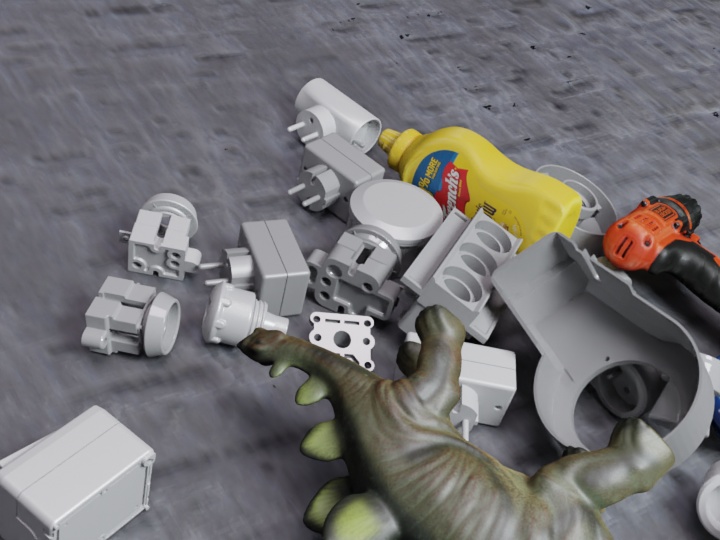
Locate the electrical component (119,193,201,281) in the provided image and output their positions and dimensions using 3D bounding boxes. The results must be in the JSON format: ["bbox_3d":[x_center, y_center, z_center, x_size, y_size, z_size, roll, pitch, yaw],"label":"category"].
[{"bbox_3d":[-0.157,-0.028,0.859,0.066,0.048,0.055,11,48,-4],"label":"electrical component"}]

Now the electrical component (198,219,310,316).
[{"bbox_3d":[-0.088,0.000,0.846,0.077,0.047,0.065,-6,45,-22],"label":"electrical component"}]

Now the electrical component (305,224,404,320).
[{"bbox_3d":[0.000,0.000,0.866,0.078,0.058,0.057,24,44,8],"label":"electrical component"}]

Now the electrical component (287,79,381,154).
[{"bbox_3d":[-0.034,-0.140,1.022,0.077,0.043,0.079,39,46,25],"label":"electrical component"}]

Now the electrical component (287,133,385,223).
[{"bbox_3d":[-0.030,-0.076,0.949,0.066,0.047,0.077,38,46,25],"label":"electrical component"}]

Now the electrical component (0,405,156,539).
[{"bbox_3d":[-0.173,0.131,0.664,0.061,0.061,0.096,34,44,21],"label":"electrical component"}]

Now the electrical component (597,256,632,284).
[{"bbox_3d":[0.221,0.019,0.929,0.035,0.035,0.061,-13,51,-28],"label":"electrical component"}]

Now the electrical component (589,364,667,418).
[{"bbox_3d":[0.203,0.054,0.869,0.074,0.052,0.138,-19,51,-33],"label":"electrical component"}]

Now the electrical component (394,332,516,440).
[{"bbox_3d":[0.068,0.095,0.788,0.083,0.047,0.075,11,44,-4],"label":"electrical component"}]

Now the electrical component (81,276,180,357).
[{"bbox_3d":[-0.164,0.037,0.785,0.055,0.048,0.066,11,40,6],"label":"electrical component"}]

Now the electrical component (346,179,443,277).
[{"bbox_3d":[0.027,-0.037,0.919,0.080,0.051,0.080,8,41,-7],"label":"electrical component"}]

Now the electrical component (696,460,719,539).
[{"bbox_3d":[0.309,0.180,0.763,0.138,0.052,0.074,30,19,17],"label":"electrical component"}]

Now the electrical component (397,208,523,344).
[{"bbox_3d":[0.079,0.010,0.859,0.079,0.063,0.121,38,37,2],"label":"electrical component"}]

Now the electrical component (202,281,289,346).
[{"bbox_3d":[-0.086,0.037,0.809,0.062,0.048,0.048,15,40,-11],"label":"electrical component"}]

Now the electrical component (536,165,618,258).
[{"bbox_3d":[0.183,-0.048,0.987,0.099,0.064,0.099,19,40,-17],"label":"electrical component"}]

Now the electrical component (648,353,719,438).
[{"bbox_3d":[0.243,0.091,0.795,0.045,0.045,0.055,19,80,5],"label":"electrical component"}]
